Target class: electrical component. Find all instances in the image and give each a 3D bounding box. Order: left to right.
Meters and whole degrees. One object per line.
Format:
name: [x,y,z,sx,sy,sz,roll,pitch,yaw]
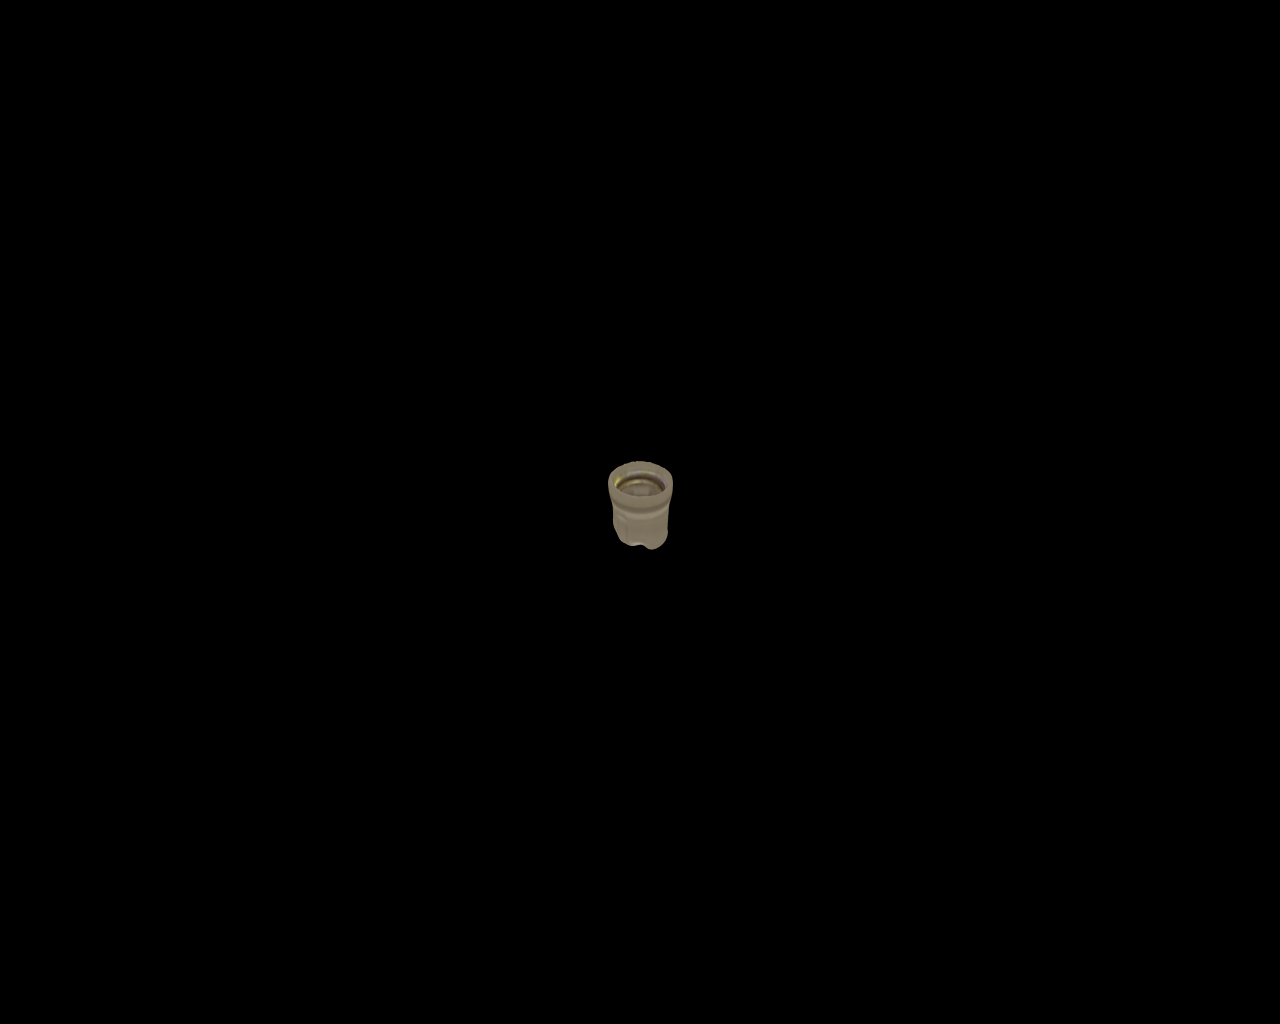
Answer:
electrical component: [0.001,-0.003,0.650,0.040,0.046,0.040,0,38,0]
